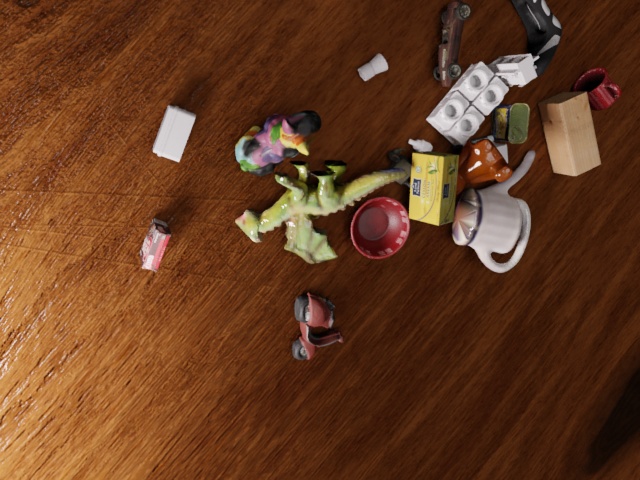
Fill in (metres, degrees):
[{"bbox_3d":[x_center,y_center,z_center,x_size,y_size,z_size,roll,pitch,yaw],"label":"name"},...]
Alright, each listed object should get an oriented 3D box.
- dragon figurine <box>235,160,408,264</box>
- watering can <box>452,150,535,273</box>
[{"bbox_3d":[0.004,-0.062,1.238,0.410,0.239,0.124,1,18,-7],"label":"dragon figurine"},{"bbox_3d":[0.474,-0.090,1.385,0.224,0.349,0.104,11,-4,-18],"label":"watering can"}]
